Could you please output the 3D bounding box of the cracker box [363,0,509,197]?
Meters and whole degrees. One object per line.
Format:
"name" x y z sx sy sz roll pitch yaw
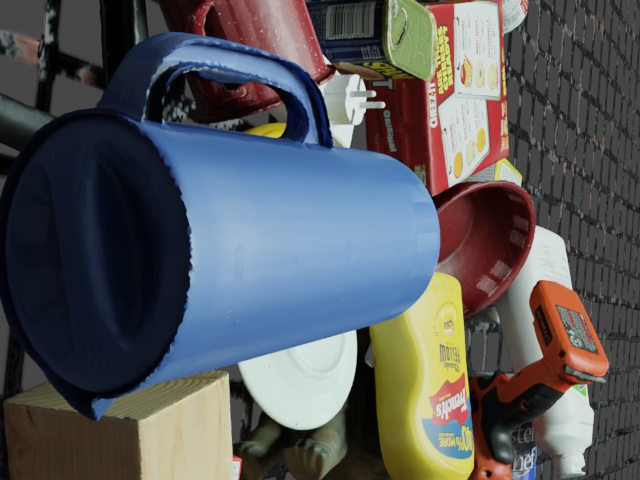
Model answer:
"cracker box" 0.112 -0.141 1.004 0.213 0.072 0.164 -27 115 -59

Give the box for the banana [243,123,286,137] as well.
"banana" -0.046 -0.047 0.746 0.197 0.037 0.070 -42 151 -52

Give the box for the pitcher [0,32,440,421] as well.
"pitcher" -0.036 -0.008 0.571 0.242 0.149 0.145 -4 64 -53

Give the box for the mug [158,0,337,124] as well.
"mug" -0.050 -0.119 0.622 0.117 0.093 0.081 -53 128 -58

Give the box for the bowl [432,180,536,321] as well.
"bowl" 0.128 0.003 1.020 0.161 0.055 0.162 -19 129 -25

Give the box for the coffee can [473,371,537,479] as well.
"coffee can" 0.182 0.218 1.147 0.102 0.103 0.140 0 93 -63

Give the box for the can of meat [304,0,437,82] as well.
"can of meat" 0.035 -0.156 0.833 0.102 0.084 0.057 5 87 -64

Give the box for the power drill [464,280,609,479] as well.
"power drill" 0.180 0.126 1.022 0.057 0.188 0.184 16 38 -28

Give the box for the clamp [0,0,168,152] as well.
"clamp" -0.117 -0.046 0.599 0.164 0.036 0.210 -54 135 -45

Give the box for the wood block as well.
"wood block" -0.104 0.180 0.591 0.090 0.091 0.206 -20 110 -62

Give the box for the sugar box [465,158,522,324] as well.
"sugar box" 0.183 -0.001 1.191 0.093 0.048 0.176 29 71 -59

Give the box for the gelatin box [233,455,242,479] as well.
"gelatin box" -0.087 0.180 0.692 0.073 0.030 0.089 24 72 -60

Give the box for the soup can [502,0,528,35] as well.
"soup can" 0.174 -0.265 1.115 0.102 0.069 0.068 39 59 -58

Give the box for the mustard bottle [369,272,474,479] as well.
"mustard bottle" 0.077 0.121 0.786 0.096 0.058 0.191 16 67 -56

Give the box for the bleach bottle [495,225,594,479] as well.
"bleach bottle" 0.227 0.114 1.087 0.102 0.068 0.251 17 59 -45
